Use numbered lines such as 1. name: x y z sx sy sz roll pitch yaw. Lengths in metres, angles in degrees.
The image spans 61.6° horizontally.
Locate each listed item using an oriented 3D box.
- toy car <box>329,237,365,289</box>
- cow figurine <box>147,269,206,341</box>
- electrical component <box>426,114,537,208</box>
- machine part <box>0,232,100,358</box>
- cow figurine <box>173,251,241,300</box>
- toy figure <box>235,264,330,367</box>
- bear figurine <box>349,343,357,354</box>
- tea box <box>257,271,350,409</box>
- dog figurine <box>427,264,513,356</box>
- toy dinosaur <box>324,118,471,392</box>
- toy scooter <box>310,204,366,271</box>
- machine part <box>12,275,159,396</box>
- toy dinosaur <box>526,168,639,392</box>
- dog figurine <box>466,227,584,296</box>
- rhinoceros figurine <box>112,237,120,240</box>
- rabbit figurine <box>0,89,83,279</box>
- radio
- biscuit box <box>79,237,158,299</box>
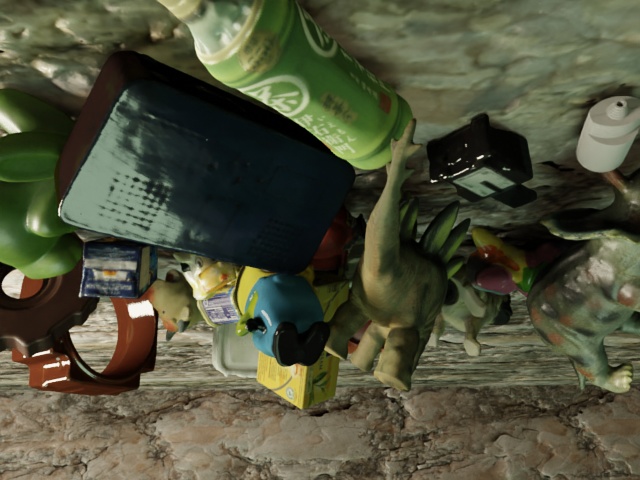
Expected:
1. toy car: 0.029 0.038 0.773 0.202 0.073 0.056 -12 156 25
2. cow figurine: -0.170 0.090 0.825 0.195 0.127 0.085 12 152 -36
3. electrical component: 0.173 -0.072 0.538 0.119 0.048 0.075 14 154 -34
4. machine part: -0.360 0.050 0.650 0.179 0.179 0.056 8 153 -22
5. cow figurine: -0.145 0.021 0.674 0.068 0.098 0.167 -29 -177 -16
6. toy figure: -0.047 0.068 0.556 0.082 0.180 0.089 33 101 -27
7. bear figurine: 0.106 0.161 0.969 0.132 0.120 0.196 -6 -178 -1
8. tea box: -0.025 0.124 0.721 0.068 0.169 0.098 -7 -160 -45
9. dog figurine: 0.259 0.085 0.915 0.121 0.172 0.190 18 -150 35
10. toy dinosaur: 0.084 0.049 0.572 0.105 0.198 0.471 23 168 16
11. toy scooter: -0.001 -0.002 0.673 0.135 0.075 0.184 11 158 -28
12. machine part: -0.332 0.121 0.793 0.087 0.201 0.200 -15 154 22
13. toy dinosaur: 0.316 0.066 0.627 0.192 0.131 0.404 29 142 15
14. dog figurine: 0.313 0.033 0.740 0.219 0.108 0.191 11 156 -22
15. rhinoceros figurine: -0.149 -0.038 0.588 0.190 0.073 0.112 1 169 -10
16. rabbit figurine: -0.242 -0.065 0.494 0.170 0.121 0.159 -22 149 4
17. radio: -0.088 -0.055 0.460 0.229 0.073 0.131 15 115 -38
18. biscuit box: -0.238 0.028 0.657 0.063 0.059 0.203 4 -179 -12
